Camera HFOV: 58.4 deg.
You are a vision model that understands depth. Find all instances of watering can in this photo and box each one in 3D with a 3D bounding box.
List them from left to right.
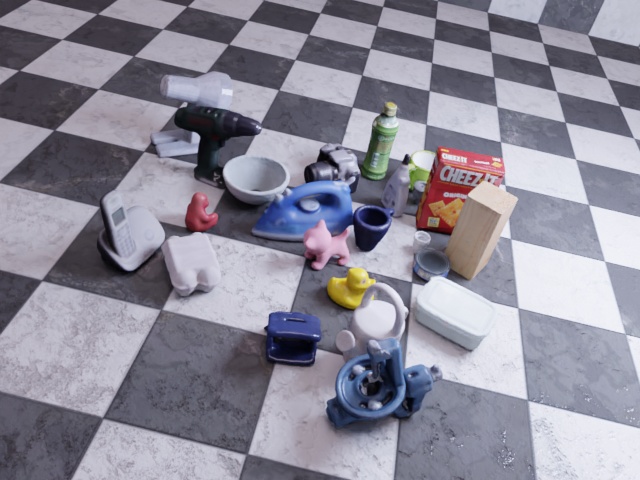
[{"bbox_3d":[0.104,0.165,1.077,0.100,0.194,0.173,25,43,15],"label":"watering can"}]

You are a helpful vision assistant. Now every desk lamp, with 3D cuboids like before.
[{"bbox_3d":[-0.340,-0.340,1.516,0.204,0.213,0.117,-13,47,-26],"label":"desk lamp"}]

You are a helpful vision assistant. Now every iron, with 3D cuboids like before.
[{"bbox_3d":[-0.033,-0.082,1.357,0.259,0.141,0.118,-9,46,-22],"label":"iron"}]

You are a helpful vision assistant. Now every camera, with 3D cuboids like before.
[{"bbox_3d":[0.024,-0.197,1.528,0.137,0.101,0.143,-13,47,-25],"label":"camera"}]

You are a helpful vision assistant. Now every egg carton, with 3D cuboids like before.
[{"bbox_3d":[-0.271,0.049,1.211,0.107,0.069,0.150,-10,46,-23],"label":"egg carton"}]

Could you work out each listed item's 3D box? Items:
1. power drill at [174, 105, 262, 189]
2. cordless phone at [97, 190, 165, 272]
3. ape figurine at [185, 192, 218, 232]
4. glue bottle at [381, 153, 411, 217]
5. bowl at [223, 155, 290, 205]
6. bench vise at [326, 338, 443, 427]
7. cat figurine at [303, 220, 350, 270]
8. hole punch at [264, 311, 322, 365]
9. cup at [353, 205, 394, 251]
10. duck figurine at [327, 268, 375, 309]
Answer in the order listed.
[{"bbox_3d":[-0.253,-0.238,1.427,0.229,0.208,0.076,21,42,10],"label":"power drill"},{"bbox_3d":[-0.396,-0.039,1.191,0.094,0.185,0.148,21,42,10],"label":"cordless phone"},{"bbox_3d":[-0.277,-0.070,1.323,0.076,0.092,0.077,-26,54,-35],"label":"ape figurine"},{"bbox_3d":[0.203,-0.145,1.459,0.037,0.173,0.078,-10,46,-23],"label":"glue bottle"},{"bbox_3d":[-0.162,-0.140,1.441,0.167,0.075,0.167,7,42,-6],"label":"bowl"},{"bbox_3d":[0.117,0.226,0.993,0.208,0.220,0.121,-22,51,-32],"label":"bench vise"},{"bbox_3d":[0.012,0.005,1.290,0.128,0.118,0.067,-13,47,-25],"label":"cat figurine"},{"bbox_3d":[-0.053,0.176,1.106,0.109,0.091,0.101,6,42,-6],"label":"hole punch"},{"bbox_3d":[0.126,-0.027,1.369,0.118,0.095,0.091,-25,53,-34],"label":"cup"},{"bbox_3d":[0.070,0.094,1.229,0.104,0.086,0.077,15,42,4],"label":"duck figurine"}]
